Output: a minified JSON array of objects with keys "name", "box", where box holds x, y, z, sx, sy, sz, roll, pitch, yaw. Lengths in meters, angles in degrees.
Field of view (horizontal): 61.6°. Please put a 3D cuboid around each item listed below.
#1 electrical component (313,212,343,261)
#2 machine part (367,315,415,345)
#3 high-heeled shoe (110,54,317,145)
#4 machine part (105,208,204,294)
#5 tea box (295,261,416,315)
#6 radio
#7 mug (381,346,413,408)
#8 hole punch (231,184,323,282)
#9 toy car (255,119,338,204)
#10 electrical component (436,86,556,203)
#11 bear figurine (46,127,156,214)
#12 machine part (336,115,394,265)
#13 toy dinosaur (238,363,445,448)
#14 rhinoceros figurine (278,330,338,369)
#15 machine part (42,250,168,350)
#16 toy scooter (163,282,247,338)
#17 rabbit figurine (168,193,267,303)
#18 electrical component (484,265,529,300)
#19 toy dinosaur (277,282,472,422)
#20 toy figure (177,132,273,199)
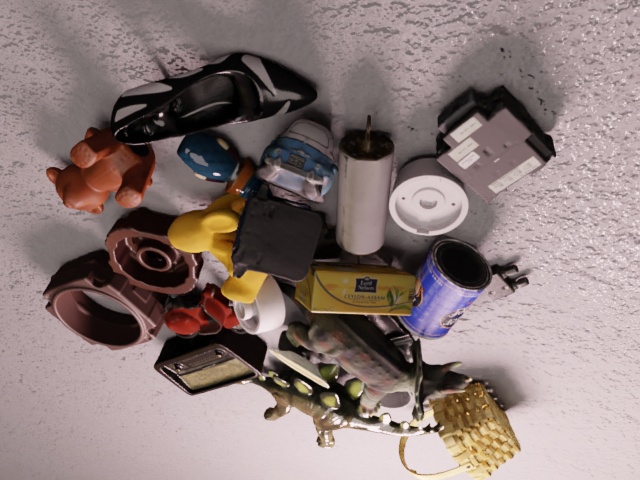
[{"name":"electrical component","box":[-0.001,-0.002,0.880,0.078,0.045,0.102,-8,141,-19]},{"name":"machine part","box":[0.120,0.157,1.005,0.084,0.039,0.138,-11,131,30]},{"name":"high-heeled shoe","box":[-0.136,-0.166,0.680,0.249,0.145,0.086,4,135,11]},{"name":"machine part","box":[-0.292,0.023,0.960,0.179,0.056,0.179,6,135,6]},{"name":"tea box","box":[0.055,0.076,0.858,0.170,0.098,0.068,6,96,-17]},{"name":"radio","box":[-0.238,0.252,1.152,0.230,0.073,0.131,-25,124,30]},{"name":"mug","box":[0.146,0.254,1.043,0.081,0.107,0.109,29,128,-16]},{"name":"hole punch","box":[-0.066,-0.009,0.799,0.116,0.092,0.142,16,101,-12]},{"name":"toy car","box":[-0.027,-0.113,0.730,0.109,0.161,0.103,21,90,-1]},{"name":"electrical component","box":[0.218,-0.128,0.697,0.134,0.058,0.115,38,128,-22]},{"name":"bear figurine","box":[-0.346,-0.091,0.816,0.196,0.132,0.120,-26,118,25]},{"name":"machine part","box":[0.062,-0.065,0.771,0.079,0.079,0.242,6,130,8]},{"name":"toy dinosaur","box":[0.021,0.349,1.142,0.472,0.105,0.198,13,133,14]},{"name":"rhinoceros figurine","box":[0.013,0.211,1.063,0.190,0.073,0.112,11,144,1]},{"name":"machine part","box":[-0.423,0.127,1.068,0.202,0.087,0.200,-17,128,28]},{"name":"toy scooter","box":[-0.225,0.131,1.025,0.184,0.075,0.135,-2,143,13]},{"name":"rabbit figurine","box":[-0.157,0.003,0.865,0.173,0.122,0.162,23,129,-8]},{"name":"electrical component","box":[0.294,0.073,0.895,0.094,0.021,0.063,-28,122,33]},{"name":"toy dinosaur","box":[0.063,0.175,0.913,0.405,0.131,0.192,36,146,1]},{"name":"toy figure","box":[-0.136,-0.105,0.801,0.154,0.058,0.064,33,137,-25]}]
